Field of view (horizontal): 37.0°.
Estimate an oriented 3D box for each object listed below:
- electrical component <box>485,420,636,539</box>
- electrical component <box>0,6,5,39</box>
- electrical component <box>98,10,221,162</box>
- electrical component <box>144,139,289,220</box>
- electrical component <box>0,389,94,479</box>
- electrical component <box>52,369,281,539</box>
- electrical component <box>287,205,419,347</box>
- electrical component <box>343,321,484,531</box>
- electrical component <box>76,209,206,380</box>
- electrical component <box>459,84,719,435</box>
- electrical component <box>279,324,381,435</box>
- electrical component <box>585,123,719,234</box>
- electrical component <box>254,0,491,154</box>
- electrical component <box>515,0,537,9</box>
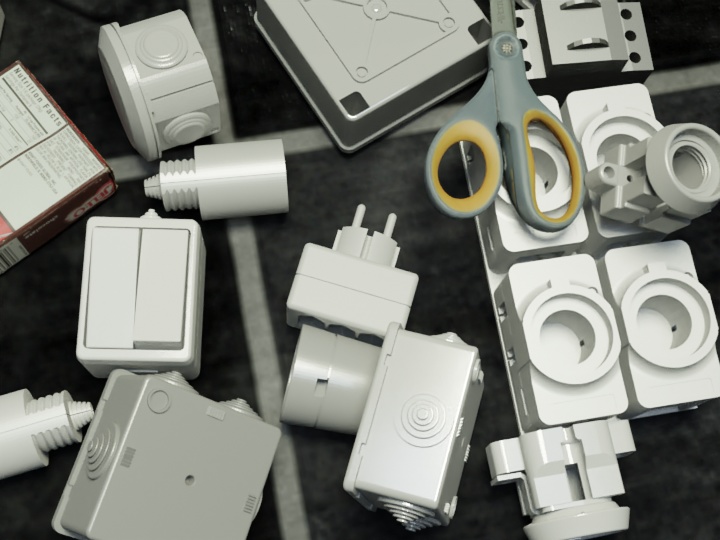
[{"bbox_3d":[0.113,0.117,0.583,0.078,0.058,0.057,-9,72,-6],"label":"electrical component"},{"bbox_3d":[-0.270,-0.153,0.608,0.109,0.108,0.056,5,71,-2],"label":"electrical component"},{"bbox_3d":[-0.116,-0.107,0.620,0.051,0.080,0.080,-21,77,-14],"label":"electrical component"},{"bbox_3d":[-0.084,-0.051,0.625,0.081,0.043,0.043,-6,75,-5],"label":"electrical component"},{"bbox_3d":[-0.184,0.087,0.578,0.081,0.043,0.043,-16,76,-8],"label":"electrical component"},{"bbox_3d":[-0.097,0.107,0.557,0.100,0.048,0.099,28,71,-28],"label":"electrical component"},{"bbox_3d":[0.000,0.000,0.614,0.066,0.047,0.076,16,74,1],"label":"electrical component"},{"bbox_3d":[0.032,0.084,0.566,0.048,0.099,0.099,13,73,13],"label":"electrical component"},{"bbox_3d":[-0.120,0.009,0.596,0.062,0.061,0.096,2,74,-3],"label":"electrical component"},{"bbox_3d":[0.130,-0.008,0.618,0.105,0.060,0.186,-8,75,-6],"label":"electrical component"},{"bbox_3d":[-0.015,0.062,0.592,0.047,0.055,0.055,14,74,-3],"label":"electrical component"},{"bbox_3d":[0.161,-0.048,0.564,0.066,0.055,0.048,13,73,-17],"label":"electrical component"},{"bbox_3d":[0.008,-0.145,0.651,0.109,0.056,0.108,-31,79,-12],"label":"electrical component"},{"bbox_3d":[0.140,-0.196,0.669,0.047,0.065,0.077,43,76,8],"label":"electrical component"}]
